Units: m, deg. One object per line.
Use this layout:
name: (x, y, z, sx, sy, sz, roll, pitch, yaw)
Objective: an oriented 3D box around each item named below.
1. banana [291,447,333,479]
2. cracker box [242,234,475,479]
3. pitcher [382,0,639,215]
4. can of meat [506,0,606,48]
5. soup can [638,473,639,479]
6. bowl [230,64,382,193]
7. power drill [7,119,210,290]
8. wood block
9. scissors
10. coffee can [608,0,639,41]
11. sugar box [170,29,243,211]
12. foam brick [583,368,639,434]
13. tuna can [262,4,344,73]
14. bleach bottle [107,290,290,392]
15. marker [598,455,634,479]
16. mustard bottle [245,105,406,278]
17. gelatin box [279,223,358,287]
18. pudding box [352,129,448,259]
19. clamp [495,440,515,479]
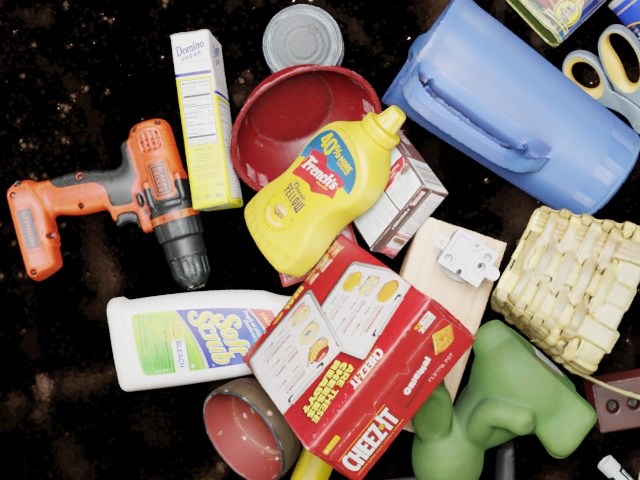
banana: (-0.001, 0.210, 1.105, 0.037, 0.069, 0.198, 24, 105, 24)
cracker box: (0.028, 0.101, 0.981, 0.072, 0.214, 0.164, 39, 90, -25)
pitcher: (0.189, -0.121, 1.055, 0.243, 0.145, 0.149, 35, 78, -3)
can of meat: (0.241, -0.262, 1.097, 0.084, 0.057, 0.102, -43, 88, 5)
soup can: (0.387, 0.248, 1.087, 0.102, 0.068, 0.068, 24, 91, 2)
bowl: (-0.020, -0.121, 1.085, 0.162, 0.162, 0.055, -29, 45, 2)
power drill: (-0.220, -0.018, 1.120, 0.187, 0.057, 0.184, -16, 86, 0)
wood block: (0.111, 0.086, 1.087, 0.090, 0.091, 0.206, 19, 91, 2)
scissors: (0.314, -0.125, 1.109, 0.096, 0.016, 0.202, -3, 118, 38)
coffee can: (0.373, -0.214, 1.067, 0.103, 0.103, 0.140, -38, 89, 2)
sugar box: (-0.116, -0.119, 1.095, 0.048, 0.093, 0.176, -10, 89, 3)
foam brick: (0.317, 0.164, 1.098, 0.078, 0.051, 0.053, -11, 90, 2)
tuna can: (-0.018, -0.203, 1.120, 0.086, 0.034, 0.086, 0, 90, 3)
bleach bottle: (-0.088, 0.091, 1.112, 0.251, 0.068, 0.102, -10, 90, 0)
marker: (0.339, 0.274, 1.114, 0.020, 0.020, 0.121, -44, 89, 2)
mustard bottle: (0.012, -0.058, 1.042, 0.192, 0.058, 0.096, -45, 52, 20)
gelatin box: (-0.007, 0.001, 1.122, 0.089, 0.030, 0.073, -18, 89, 3)
pudding box: (0.065, -0.052, 1.066, 0.090, 0.039, 0.113, -52, 43, 23)
clamp: (0.197, 0.324, 1.111, 0.164, 0.036, 0.210, 43, 92, 2)
